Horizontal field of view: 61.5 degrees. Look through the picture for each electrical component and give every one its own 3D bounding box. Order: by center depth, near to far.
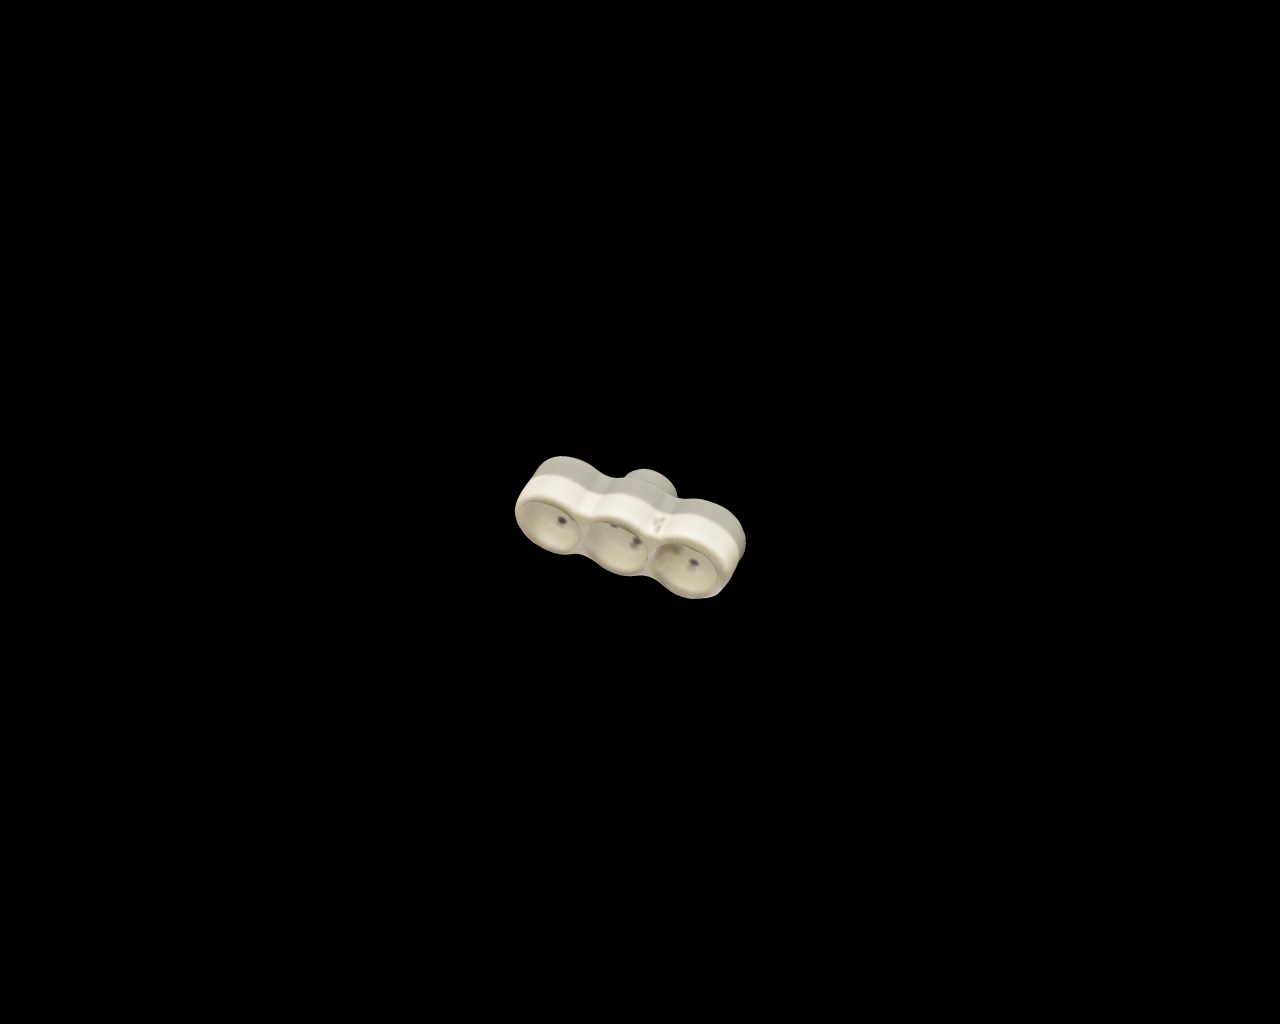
[{"bbox_3d":[0.001,-0.003,0.650,0.138,0.052,0.074,17,48,16],"label":"electrical component"}]
